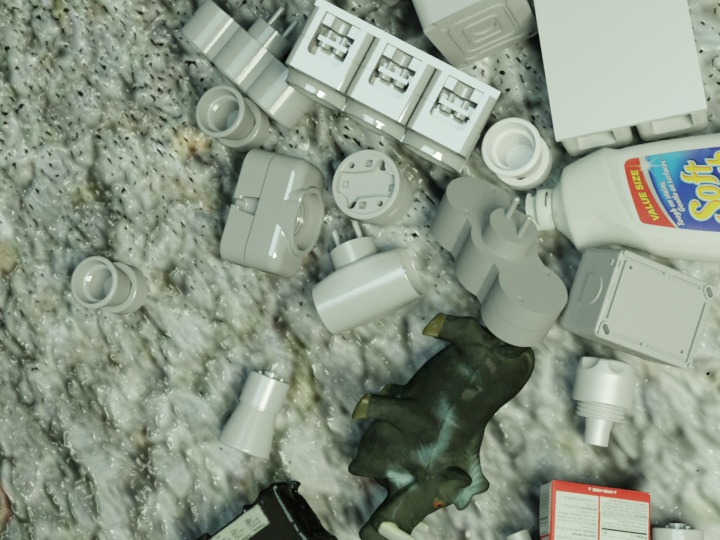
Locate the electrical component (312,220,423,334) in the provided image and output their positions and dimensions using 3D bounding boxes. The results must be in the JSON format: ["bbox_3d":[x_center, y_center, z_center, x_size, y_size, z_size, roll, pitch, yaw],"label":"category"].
[{"bbox_3d":[0.000,0.000,0.850,0.077,0.043,0.079,-24,74,15],"label":"electrical component"}]

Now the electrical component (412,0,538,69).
[{"bbox_3d":[0.085,-0.206,0.816,0.078,0.113,0.057,-22,77,16],"label":"electrical component"}]

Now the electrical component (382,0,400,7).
[{"bbox_3d":[0.015,-0.305,0.884,0.089,0.062,0.150,-35,71,12],"label":"electrical component"}]

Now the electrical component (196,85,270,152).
[{"bbox_3d":[-0.106,-0.126,0.903,0.045,0.055,0.045,-3,80,20],"label":"electrical component"}]

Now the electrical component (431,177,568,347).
[{"bbox_3d":[0.105,-0.020,0.779,0.138,0.052,0.073,63,146,35],"label":"electrical component"}]

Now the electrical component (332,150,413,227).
[{"bbox_3d":[0.012,-0.063,0.854,0.055,0.047,0.055,-3,80,20],"label":"electrical component"}]

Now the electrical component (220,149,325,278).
[{"bbox_3d":[-0.068,-0.045,0.877,0.059,0.054,0.095,14,86,22],"label":"electrical component"}]

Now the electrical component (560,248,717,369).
[{"bbox_3d":[0.198,0.028,0.755,0.096,0.061,0.061,20,86,-18],"label":"electrical component"}]

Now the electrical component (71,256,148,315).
[{"bbox_3d":[-0.213,0.014,0.920,0.045,0.055,0.045,-3,80,18],"label":"electrical component"}]

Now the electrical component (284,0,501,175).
[{"bbox_3d":[0.024,-0.135,0.817,0.150,0.089,0.061,28,92,3],"label":"electrical component"}]

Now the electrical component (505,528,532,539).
[{"bbox_3d":[0.124,0.217,0.770,0.043,0.043,0.062,-26,73,15],"label":"electrical component"}]

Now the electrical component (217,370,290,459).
[{"bbox_3d":[-0.083,0.113,0.865,0.044,0.044,0.065,18,83,22],"label":"electrical component"}]

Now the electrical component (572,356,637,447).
[{"bbox_3d":[0.174,0.095,0.771,0.043,0.043,0.062,8,85,21],"label":"electrical component"}]

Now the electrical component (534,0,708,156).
[{"bbox_3d":[0.190,-0.188,0.802,0.105,0.060,0.186,-10,78,18],"label":"electrical component"}]

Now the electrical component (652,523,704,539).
[{"bbox_3d":[0.219,0.207,0.739,0.044,0.044,0.065,-2,76,20],"label":"electrical component"}]

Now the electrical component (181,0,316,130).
[{"bbox_3d":[-0.082,-0.188,0.906,0.138,0.052,0.073,44,97,21],"label":"electrical component"}]

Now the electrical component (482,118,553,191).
[{"bbox_3d":[0.120,-0.086,0.814,0.045,0.055,0.045,-3,80,20],"label":"electrical component"}]
